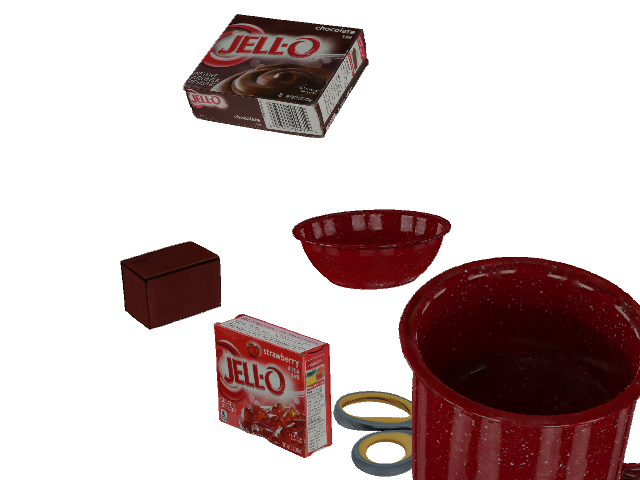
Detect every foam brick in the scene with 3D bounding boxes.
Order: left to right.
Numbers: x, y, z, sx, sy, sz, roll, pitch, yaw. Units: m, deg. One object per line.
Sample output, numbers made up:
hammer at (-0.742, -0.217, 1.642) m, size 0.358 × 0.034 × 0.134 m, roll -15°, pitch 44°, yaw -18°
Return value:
foam brick at (-0.137, 0.040, 0.982) m, size 0.078 × 0.051 × 0.053 m, roll -17°, pitch 27°, yaw -31°

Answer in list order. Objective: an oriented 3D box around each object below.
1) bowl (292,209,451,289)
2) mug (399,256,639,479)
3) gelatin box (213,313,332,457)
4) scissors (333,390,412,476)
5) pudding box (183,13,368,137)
bowl at (0.053, 0.011, 1.085) m, size 0.162 × 0.055 × 0.162 m, roll -3°, pitch 14°, yaw 1°
mug at (0.088, 0.067, 0.406) m, size 0.117 × 0.081 × 0.093 m, roll 6°, pitch 36°, yaw 11°
gelatin box at (-0.033, 0.096, 0.716) m, size 0.089 × 0.073 × 0.030 m, roll 14°, pitch 22°, yaw 42°
scissors at (0.109, 0.164, 0.882) m, size 0.202 × 0.016 × 0.096 m, roll 8°, pitch 37°, yaw 3°
pudding box at (-0.032, -0.125, 0.800) m, size 0.114 × 0.090 × 0.039 m, roll 13°, pitch -37°, yaw 22°
